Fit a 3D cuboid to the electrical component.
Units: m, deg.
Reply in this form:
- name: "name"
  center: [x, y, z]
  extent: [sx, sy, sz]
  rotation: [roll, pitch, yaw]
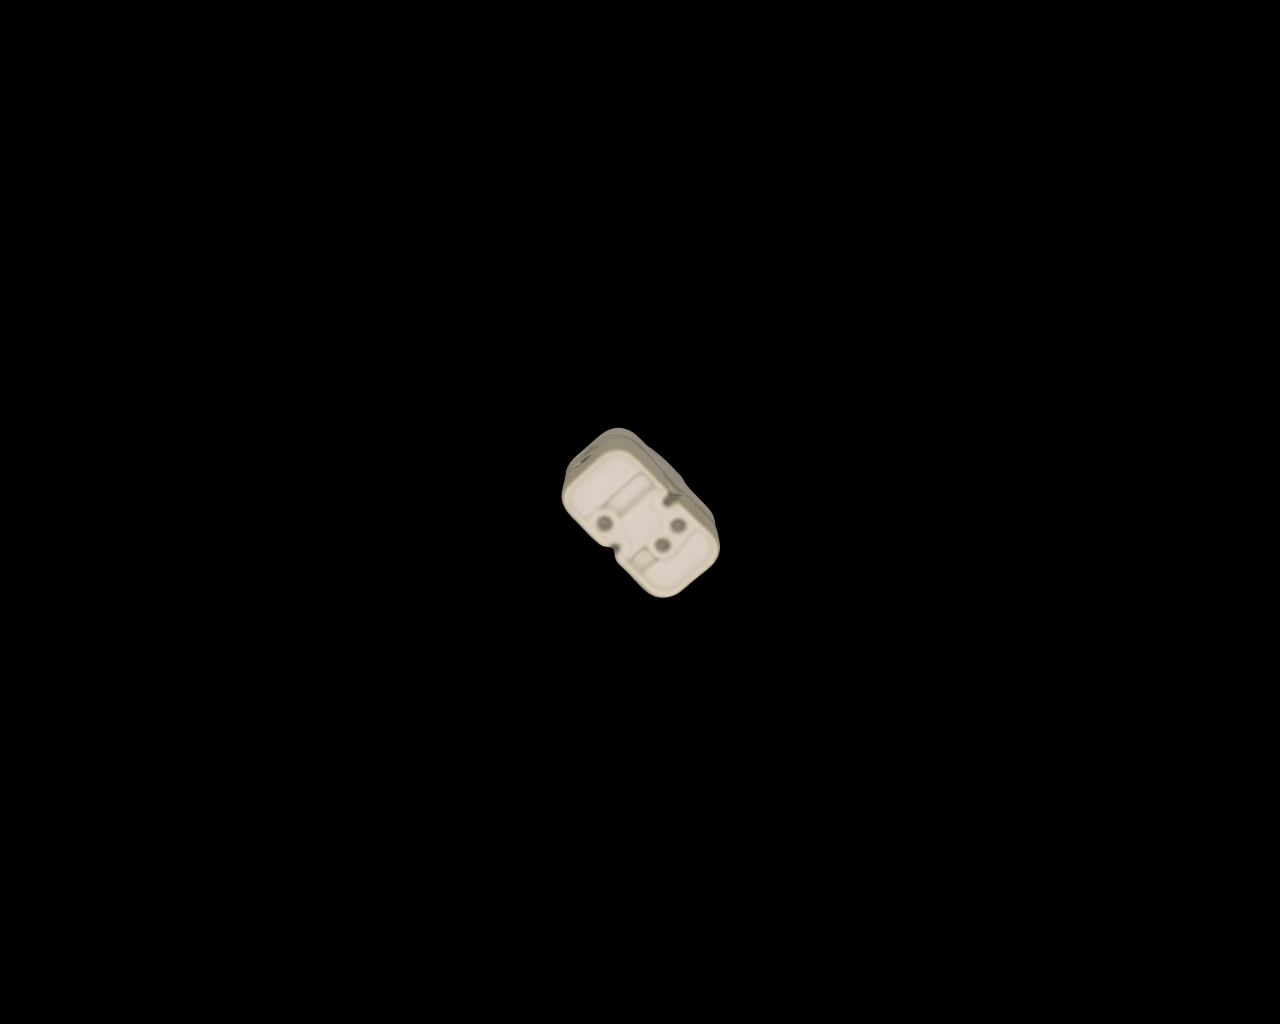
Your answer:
- name: "electrical component"
  center: [0.001, -0.003, 0.650]
  extent: [0.053, 0.095, 0.059]
  rotation: [-41, 15, 14]
